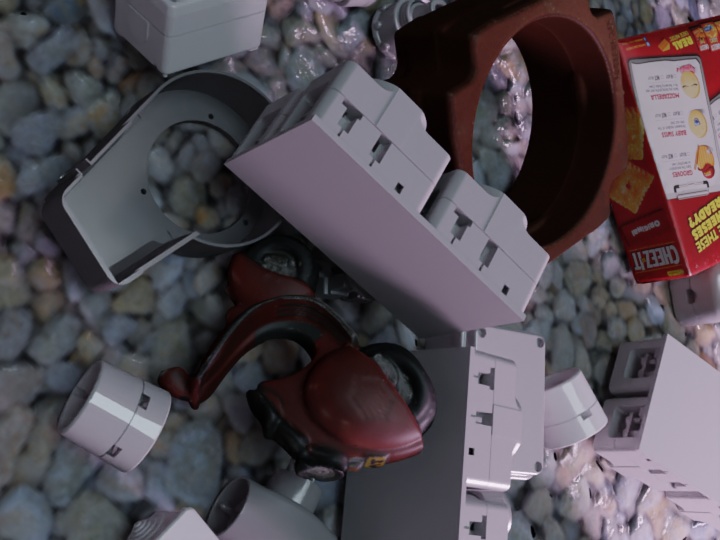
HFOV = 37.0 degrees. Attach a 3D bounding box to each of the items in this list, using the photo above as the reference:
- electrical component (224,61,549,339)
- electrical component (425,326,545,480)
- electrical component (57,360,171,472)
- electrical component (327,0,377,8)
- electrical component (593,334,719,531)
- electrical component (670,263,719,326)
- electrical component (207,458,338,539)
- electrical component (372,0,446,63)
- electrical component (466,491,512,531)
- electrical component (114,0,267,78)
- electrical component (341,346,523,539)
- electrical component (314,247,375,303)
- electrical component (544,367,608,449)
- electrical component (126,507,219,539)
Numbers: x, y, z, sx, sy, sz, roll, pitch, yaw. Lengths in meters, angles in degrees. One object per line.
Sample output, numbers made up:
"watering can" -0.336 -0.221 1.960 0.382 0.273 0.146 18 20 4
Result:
"electrical component" 0.021 -0.041 0.689 0.186 0.105 0.060 42 60 -21
"electrical component" 0.095 0.100 0.816 0.078 0.057 0.113 11 75 -33
"electrical component" -0.149 0.087 0.650 0.047 0.055 0.055 34 64 -22
"electrical component" -0.014 -0.216 0.813 0.061 0.035 0.035 -11 88 -33
"electrical component" 0.293 0.148 0.944 0.186 0.060 0.105 33 64 -26
"electrical component" 0.345 0.020 1.005 0.095 0.059 0.053 -5 84 -36
"electrical component" -0.050 0.158 0.711 0.077 0.044 0.079 38 62 -23
"electrical component" 0.043 -0.191 0.831 0.048 0.062 0.048 7 77 -34
"electrical component" 0.078 0.183 0.796 0.055 0.045 0.045 3 80 -35
"electrical component" -0.106 -0.179 0.711 0.096 0.061 0.062 -26 58 -35
"electrical component" 0.048 0.152 0.738 0.060 0.105 0.186 18 71 -43
"electrical component" 0.000 0.000 0.769 0.066 0.055 0.048 9 76 -34
"electrical component" 0.164 0.110 0.865 0.055 0.055 0.047 -28 95 -35
"electrical component" -0.117 0.205 0.653 0.100 0.048 0.099 -45 107 -32
